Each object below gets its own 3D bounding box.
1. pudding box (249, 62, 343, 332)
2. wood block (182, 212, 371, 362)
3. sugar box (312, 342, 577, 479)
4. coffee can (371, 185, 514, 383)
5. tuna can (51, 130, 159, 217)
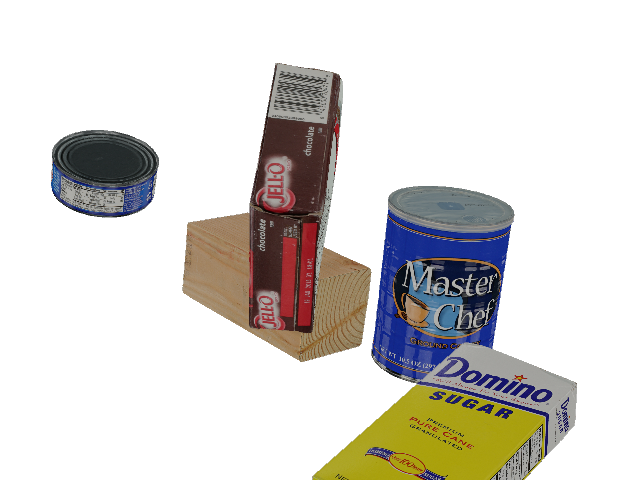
[{"bbox_3d":[-0.014,-0.022,0.556,0.039,0.113,0.090,8,-43,2],"label":"pudding box"},{"bbox_3d":[-0.052,0.045,1.156,0.090,0.090,0.206,-10,25,-41],"label":"wood block"},{"bbox_3d":[0.086,0.136,0.701,0.093,0.048,0.175,19,41,35],"label":"sugar box"},{"bbox_3d":[0.100,0.036,0.887,0.103,0.140,0.103,5,19,-2],"label":"coffee can"},{"bbox_3d":[-0.176,-0.055,0.872,0.086,0.034,0.086,9,33,-6],"label":"tuna can"}]
